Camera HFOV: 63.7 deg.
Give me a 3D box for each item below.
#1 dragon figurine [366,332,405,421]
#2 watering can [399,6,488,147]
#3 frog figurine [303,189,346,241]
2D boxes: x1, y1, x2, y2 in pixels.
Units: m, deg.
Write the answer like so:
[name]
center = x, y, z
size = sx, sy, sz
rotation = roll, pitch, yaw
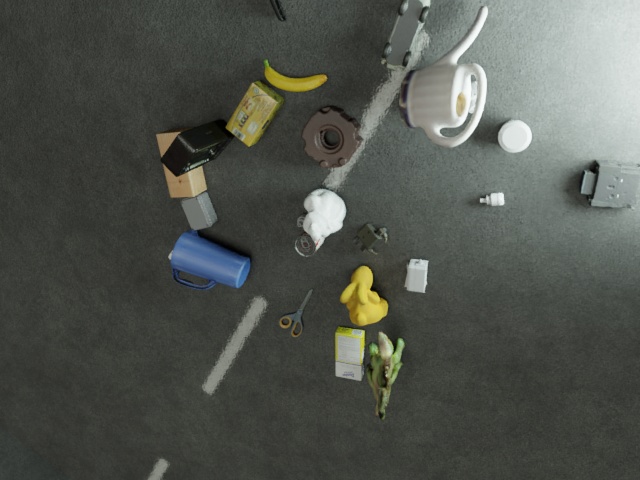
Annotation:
[dragon figurine]
center = 0.192, 0.457, 1.615
size = 0.122, 0.246, 0.404
rotation = 5, 110, 11
[watering can]
center = 0.317, -0.406, 1.307
size = 0.224, 0.104, 0.348
rotation = 6, 87, 39
[frog figurine]
center = 0.005, -0.076, 1.517
size = 0.121, 0.162, 0.137
rotation = -32, 99, 25
